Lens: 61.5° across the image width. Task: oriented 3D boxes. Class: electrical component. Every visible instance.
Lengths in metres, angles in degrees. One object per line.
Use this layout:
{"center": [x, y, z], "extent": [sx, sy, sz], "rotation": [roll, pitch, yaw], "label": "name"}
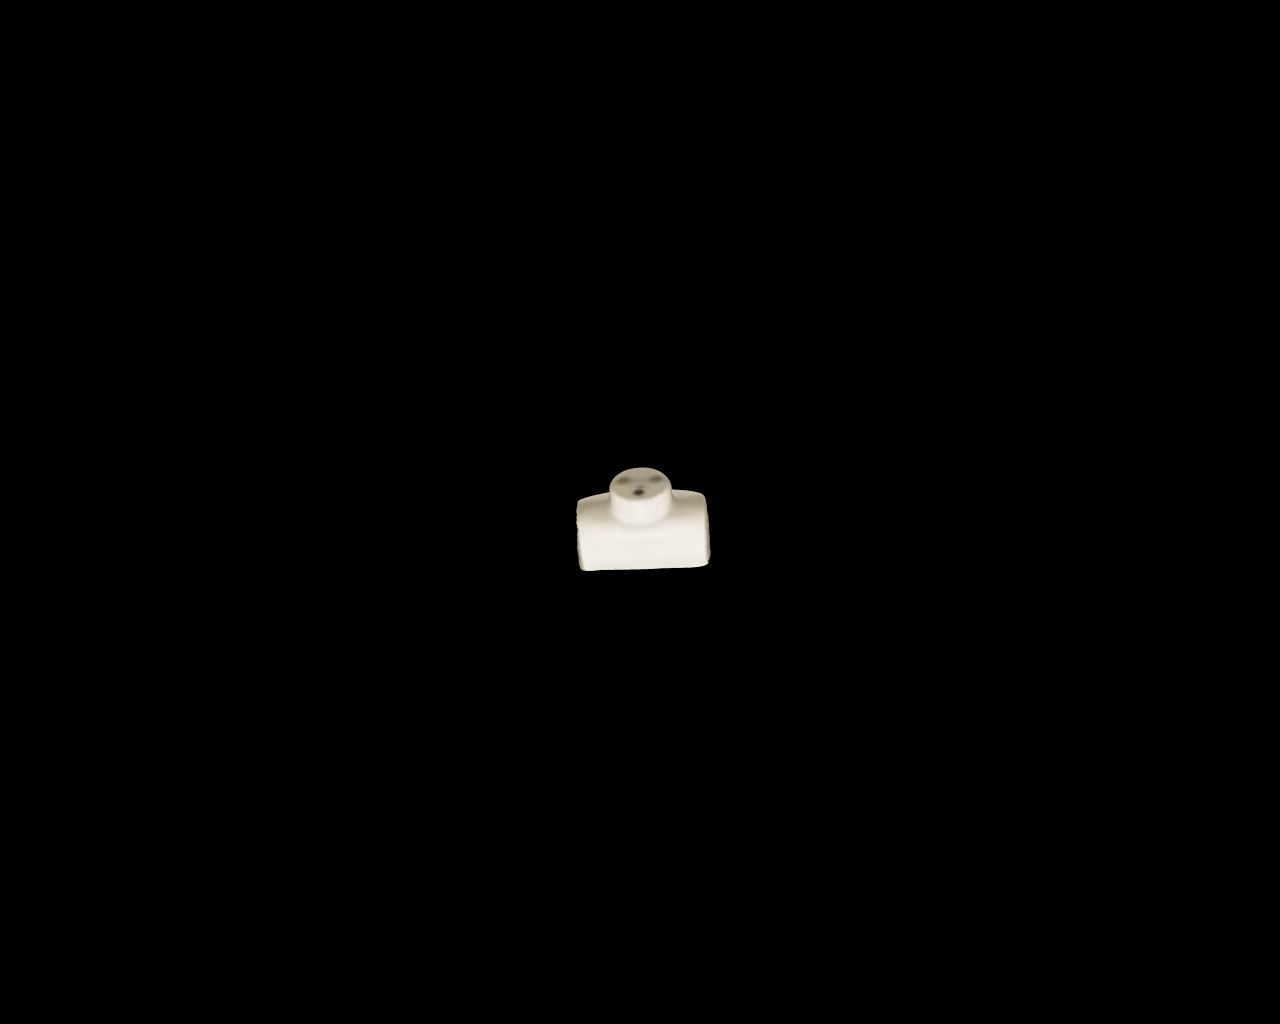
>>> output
{"center": [0.001, -0.003, 0.650], "extent": [0.077, 0.079, 0.043], "rotation": [-3, 35, 2], "label": "electrical component"}
